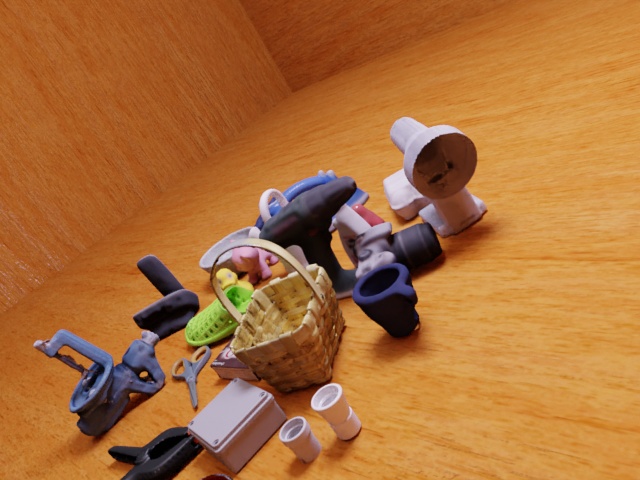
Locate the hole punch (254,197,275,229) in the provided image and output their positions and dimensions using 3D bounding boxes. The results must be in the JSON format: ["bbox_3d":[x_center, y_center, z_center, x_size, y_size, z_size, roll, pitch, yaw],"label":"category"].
[{"bbox_3d":[-0.137,-0.052,1.523,0.101,0.091,0.108,-26,22,15],"label":"hole punch"}]

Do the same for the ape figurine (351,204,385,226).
[{"bbox_3d":[0.091,-0.035,1.166,0.076,0.092,0.078,-10,30,44],"label":"ape figurine"}]

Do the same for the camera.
[{"bbox_3d":[0.131,0.022,0.972,0.136,0.101,0.143,-25,22,18],"label":"camera"}]

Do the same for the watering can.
[{"bbox_3d":[-0.074,-0.015,1.209,0.172,0.194,0.101,-26,22,14],"label":"watering can"}]

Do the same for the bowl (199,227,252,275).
[{"bbox_3d":[-0.214,0.044,1.439,0.167,0.075,0.167,-27,21,12],"label":"bowl"}]

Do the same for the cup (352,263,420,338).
[{"bbox_3d":[0.114,0.097,0.838,0.092,0.095,0.117,-41,23,-23],"label":"cup"}]

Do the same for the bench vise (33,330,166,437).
[{"bbox_3d":[-0.421,0.235,1.097,0.121,0.220,0.208,-10,30,45],"label":"bench vise"}]

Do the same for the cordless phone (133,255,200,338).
[{"bbox_3d":[-0.385,0.128,1.334,0.147,0.185,0.094,-30,21,6],"label":"cordless phone"}]

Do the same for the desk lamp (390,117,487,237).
[{"bbox_3d":[0.205,-0.115,1.016,0.118,0.214,0.203,-32,21,0],"label":"desk lamp"}]

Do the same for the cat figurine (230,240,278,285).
[{"bbox_3d":[-0.160,0.036,1.320,0.067,0.118,0.128,-24,22,19],"label":"cat figurine"}]

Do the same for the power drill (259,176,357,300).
[{"bbox_3d":[0.009,0.004,1.030,0.229,0.209,0.076,-18,25,31],"label":"power drill"}]

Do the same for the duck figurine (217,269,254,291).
[{"bbox_3d":[-0.199,0.100,1.276,0.077,0.086,0.104,-33,21,-3],"label":"duck figurine"}]

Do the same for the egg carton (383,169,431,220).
[{"bbox_3d":[0.193,-0.106,1.215,0.107,0.069,0.150,-29,21,8],"label":"egg carton"}]

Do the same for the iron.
[{"bbox_3d":[-0.016,-0.089,1.365,0.258,0.142,0.118,-36,21,-10],"label":"iron"}]

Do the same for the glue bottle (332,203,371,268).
[{"bbox_3d":[0.059,-0.023,1.072,0.078,0.173,0.037,-11,29,42],"label":"glue bottle"}]
